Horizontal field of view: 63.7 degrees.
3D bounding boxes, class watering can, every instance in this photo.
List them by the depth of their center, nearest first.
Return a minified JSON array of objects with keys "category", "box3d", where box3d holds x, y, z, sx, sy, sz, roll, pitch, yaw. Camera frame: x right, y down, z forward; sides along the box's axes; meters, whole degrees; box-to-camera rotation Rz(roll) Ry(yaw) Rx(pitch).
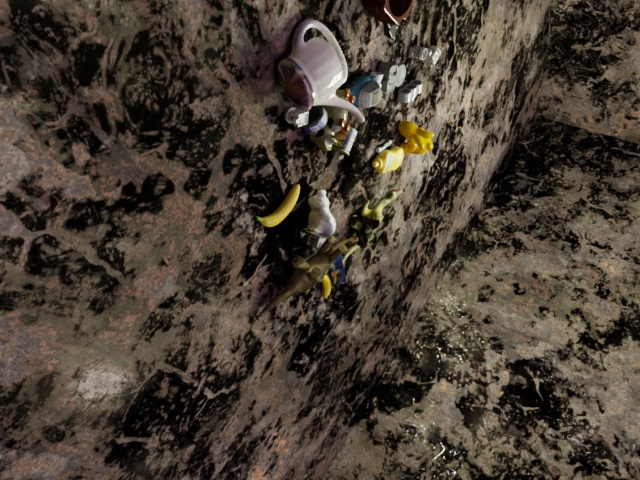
[{"category":"watering can","box3d":[0.007,-0.441,1.457,0.228,0.104,0.342,-44,121,-28]}]

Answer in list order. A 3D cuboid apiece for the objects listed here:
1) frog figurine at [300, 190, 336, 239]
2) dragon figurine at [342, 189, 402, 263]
[{"category":"frog figurine","box3d":[0.005,-0.090,1.779,0.137,0.122,0.160,150,-41,-83]},{"category":"dragon figurine","box3d":[0.208,-0.052,2.169,0.405,0.123,0.244,-57,161,18]}]
